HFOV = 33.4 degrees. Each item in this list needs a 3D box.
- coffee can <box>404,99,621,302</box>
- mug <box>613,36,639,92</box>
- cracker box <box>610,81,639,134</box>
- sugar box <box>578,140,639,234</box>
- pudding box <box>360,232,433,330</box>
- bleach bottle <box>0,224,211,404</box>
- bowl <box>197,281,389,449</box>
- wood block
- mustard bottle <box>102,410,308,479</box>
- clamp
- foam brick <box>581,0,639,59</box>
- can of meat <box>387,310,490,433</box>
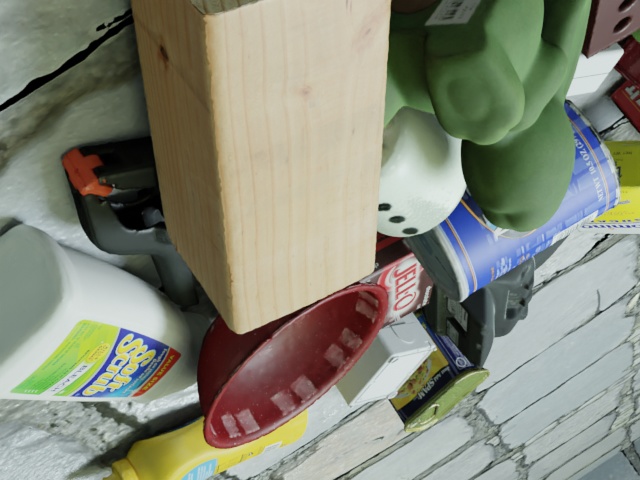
[{"bbox_3d":[0.135,-0.032,0.794,0.140,0.103,0.103,-30,155,-7],"label":"coffee can"},{"bbox_3d":[0.281,-0.127,0.790,0.082,0.117,0.093,-48,172,17],"label":"mug"},{"bbox_3d":[0.365,-0.156,0.884,0.214,0.072,0.163,-44,152,23],"label":"cracker box"},{"bbox_3d":[0.253,-0.042,0.935,0.093,0.048,0.176,1,167,28],"label":"sugar box"},{"bbox_3d":[0.052,0.034,0.890,0.090,0.039,0.113,-26,154,-17],"label":"pudding box"},{"bbox_3d":[-0.132,0.062,0.699,0.103,0.068,0.250,-43,156,11],"label":"bleach bottle"},{"bbox_3d":[-0.030,0.071,0.743,0.162,0.055,0.162,-34,155,-19],"label":"bowl"},{"bbox_3d":[-0.029,-0.061,0.523,0.090,0.091,0.206,-24,143,-20],"label":"wood block"},{"bbox_3d":[-0.108,0.188,0.951,0.191,0.058,0.096,-21,165,-24],"label":"mustard bottle"},{"bbox_3d":[-0.080,-0.024,0.635,0.120,0.039,0.171,-47,152,1],"label":"clamp"},{"bbox_3d":[0.178,-0.165,0.669,0.053,0.051,0.078,-30,155,-7],"label":"foam brick"},{"bbox_3d":[0.105,0.130,1.070,0.057,0.084,0.102,3,136,-52],"label":"can of meat"}]
